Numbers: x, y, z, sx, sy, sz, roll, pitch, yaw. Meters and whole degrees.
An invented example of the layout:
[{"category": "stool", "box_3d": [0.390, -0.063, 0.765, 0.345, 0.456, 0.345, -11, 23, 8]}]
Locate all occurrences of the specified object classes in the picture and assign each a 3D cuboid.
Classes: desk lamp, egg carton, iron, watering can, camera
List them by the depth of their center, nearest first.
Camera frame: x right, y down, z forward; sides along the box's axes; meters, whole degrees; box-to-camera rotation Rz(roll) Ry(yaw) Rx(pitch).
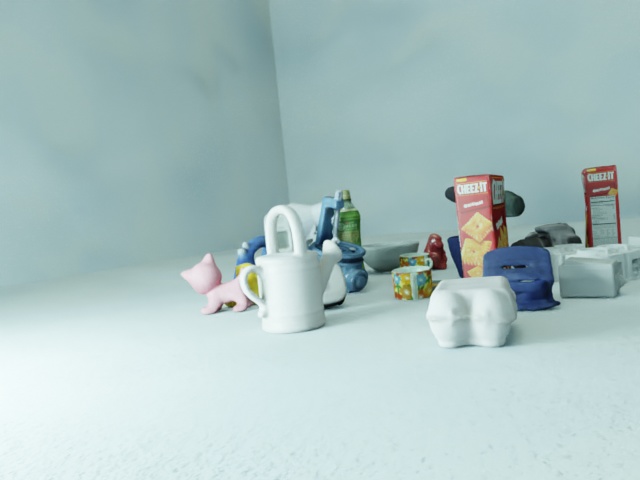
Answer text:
[{"category": "egg carton", "box_3d": [0.194, 0.088, 0.723, 0.107, 0.069, 0.151, -5, 3, 17]}, {"category": "watering can", "box_3d": [-0.045, 0.041, 0.905, 0.100, 0.194, 0.173, -4, 4, 35]}, {"category": "camera", "box_3d": [0.480, 0.017, 1.255, 0.137, 0.101, 0.143, -6, 3, -9]}, {"category": "iron", "box_3d": [-0.143, 0.055, 1.354, 0.118, 0.141, 0.259, -5, 3, 22]}, {"category": "desk lamp", "box_3d": [0.005, -0.004, 1.505, 0.203, 0.213, 0.118, -5, 3, 15]}]

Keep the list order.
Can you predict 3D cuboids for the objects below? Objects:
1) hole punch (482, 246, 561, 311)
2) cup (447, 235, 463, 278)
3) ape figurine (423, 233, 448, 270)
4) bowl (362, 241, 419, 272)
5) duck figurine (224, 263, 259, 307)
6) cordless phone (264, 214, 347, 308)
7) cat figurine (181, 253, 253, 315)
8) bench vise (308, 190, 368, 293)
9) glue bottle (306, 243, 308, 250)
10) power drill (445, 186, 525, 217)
[{"category": "hole punch", "box_3d": [0.307, 0.058, 0.882, 0.108, 0.091, 0.101, -5, 3, 18]}, {"category": "cup", "box_3d": [0.332, 0.036, 1.228, 0.092, 0.095, 0.117, -8, 3, -32]}, {"category": "ape figurine", "box_3d": [0.298, 0.029, 1.478, 0.078, 0.092, 0.075, -8, 4, -41]}, {"category": "bowl", "box_3d": [0.186, 0.046, 1.535, 0.167, 0.075, 0.167, -6, 3, 1]}, {"category": "duck figurine", "box_3d": [-0.158, 0.092, 1.204, 0.105, 0.086, 0.077, -7, 3, -14]}, {"category": "cordless phone", "box_3d": [-0.032, 0.037, 1.045, 0.148, 0.185, 0.094, -7, 3, -13]}, {"category": "cat figurine", "box_3d": [-0.203, 0.084, 1.133, 0.127, 0.118, 0.067, -6, 3, 3]}, {"category": "bench vise", "box_3d": [0.005, 0.006, 1.252, 0.206, 0.220, 0.122, -4, 3, 31]}, {"category": "glue bottle", "box_3d": [-0.042, 0.036, 1.208, 0.037, 0.173, 0.078, -6, 3, 5]}, {"category": "power drill", "box_3d": [0.404, -0.038, 1.421, 0.076, 0.208, 0.228, -8, 4, -34]}]
